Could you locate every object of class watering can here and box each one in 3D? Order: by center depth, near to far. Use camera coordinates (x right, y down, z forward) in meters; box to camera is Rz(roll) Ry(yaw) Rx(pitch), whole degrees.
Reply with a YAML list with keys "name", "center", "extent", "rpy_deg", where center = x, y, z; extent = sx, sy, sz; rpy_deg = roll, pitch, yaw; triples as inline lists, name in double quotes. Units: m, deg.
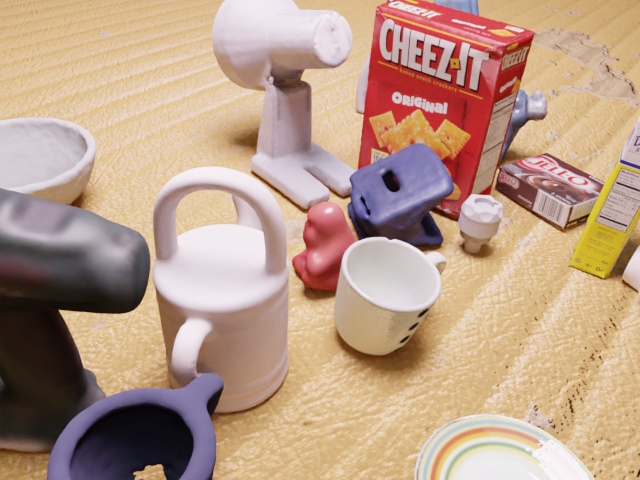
- name: "watering can"
  center: [-0.074, 0.026, 0.434]
  extent: [0.101, 0.194, 0.172]
  rpy_deg: [-5, 38, -11]

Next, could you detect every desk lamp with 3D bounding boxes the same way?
- name: "desk lamp"
  center: [-0.033, -0.182, 0.693]
  extent: [0.118, 0.214, 0.202]
  rpy_deg: [-25, 46, -32]

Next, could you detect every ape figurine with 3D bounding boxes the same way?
- name: "ape figurine"
  center: [0.005, 0.002, 0.557]
  extent: [0.076, 0.092, 0.078]
  rpy_deg: [14, 38, 13]

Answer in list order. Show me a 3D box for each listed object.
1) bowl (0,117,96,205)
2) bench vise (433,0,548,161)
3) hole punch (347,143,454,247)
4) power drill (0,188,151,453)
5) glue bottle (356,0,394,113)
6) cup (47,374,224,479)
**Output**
- name: "bowl"
  center: [-0.328, -0.067, 0.630]
  extent: [0.167, 0.075, 0.167]
  rpy_deg: [3, 37, -2]
- name: "bench vise"
  center: [0.199, -0.225, 0.767]
  extent: [0.207, 0.220, 0.121]
  rpy_deg: [5, 37, 2]
- name: "hole punch"
  center: [0.084, -0.048, 0.631]
  extent: [0.101, 0.091, 0.108]
  rpy_deg: [-6, 38, -12]
- name: "power drill"
  center: [-0.225, 0.049, 0.377]
  extent: [0.229, 0.208, 0.075]
  rpy_deg: [1, 37, -4]
- name: "glue bottle"
  center: [0.099, -0.271, 0.856]
  extent: [0.078, 0.173, 0.037]
  rpy_deg: [10, 38, 8]
- name: "cup"
  center: [-0.100, 0.146, 0.356]
  extent: [0.091, 0.095, 0.118]
  rpy_deg: [22, 41, 22]
